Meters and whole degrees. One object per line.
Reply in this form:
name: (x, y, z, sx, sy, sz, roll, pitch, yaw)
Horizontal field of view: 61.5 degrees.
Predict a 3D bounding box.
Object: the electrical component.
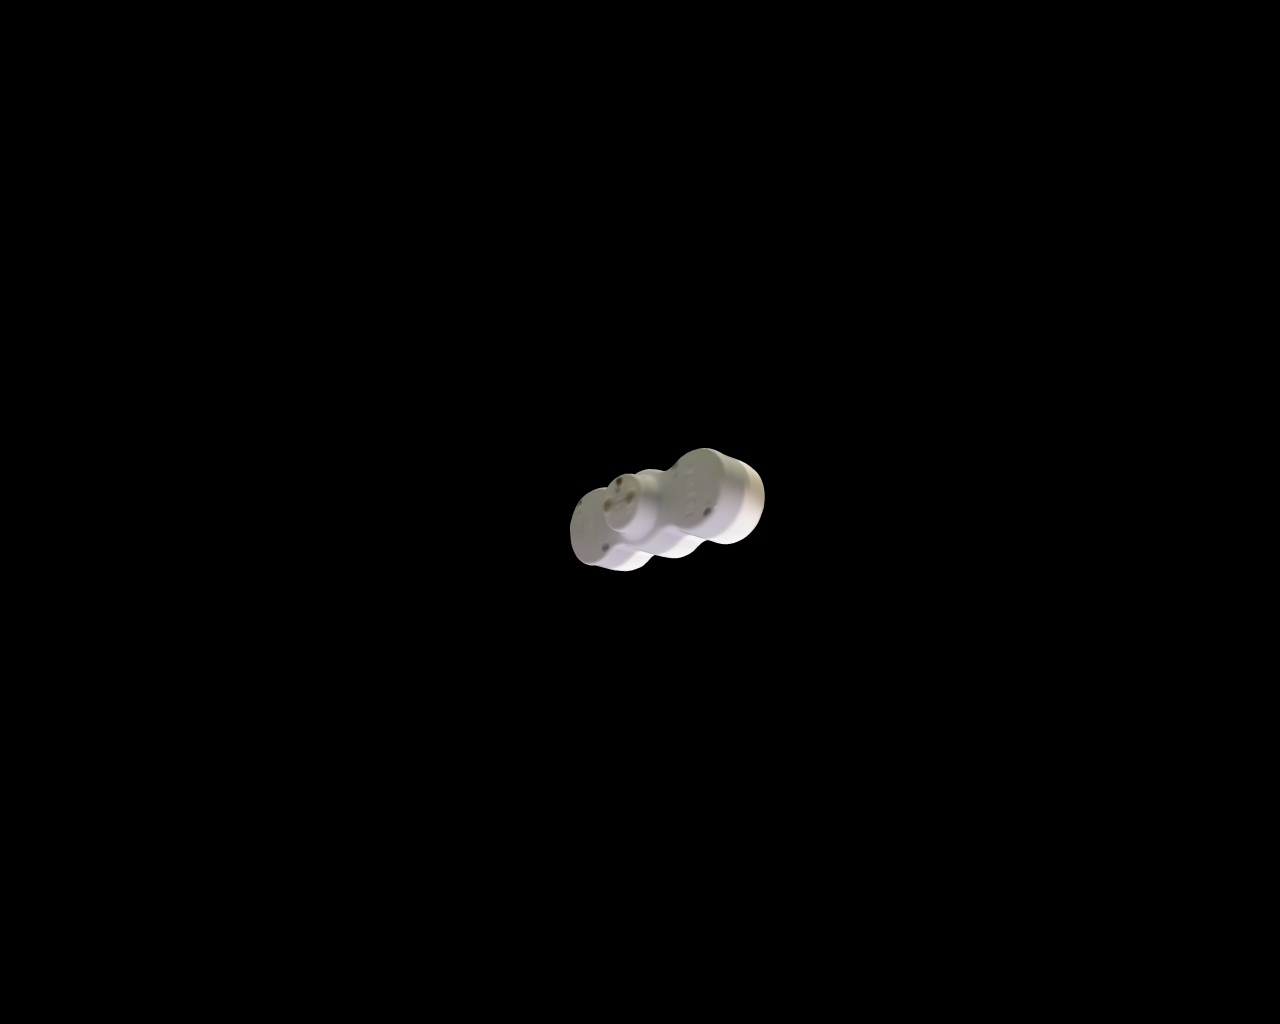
electrical component: (0.001, -0.003, 0.650, 0.074, 0.052, 0.138, 17, -26, -41)
